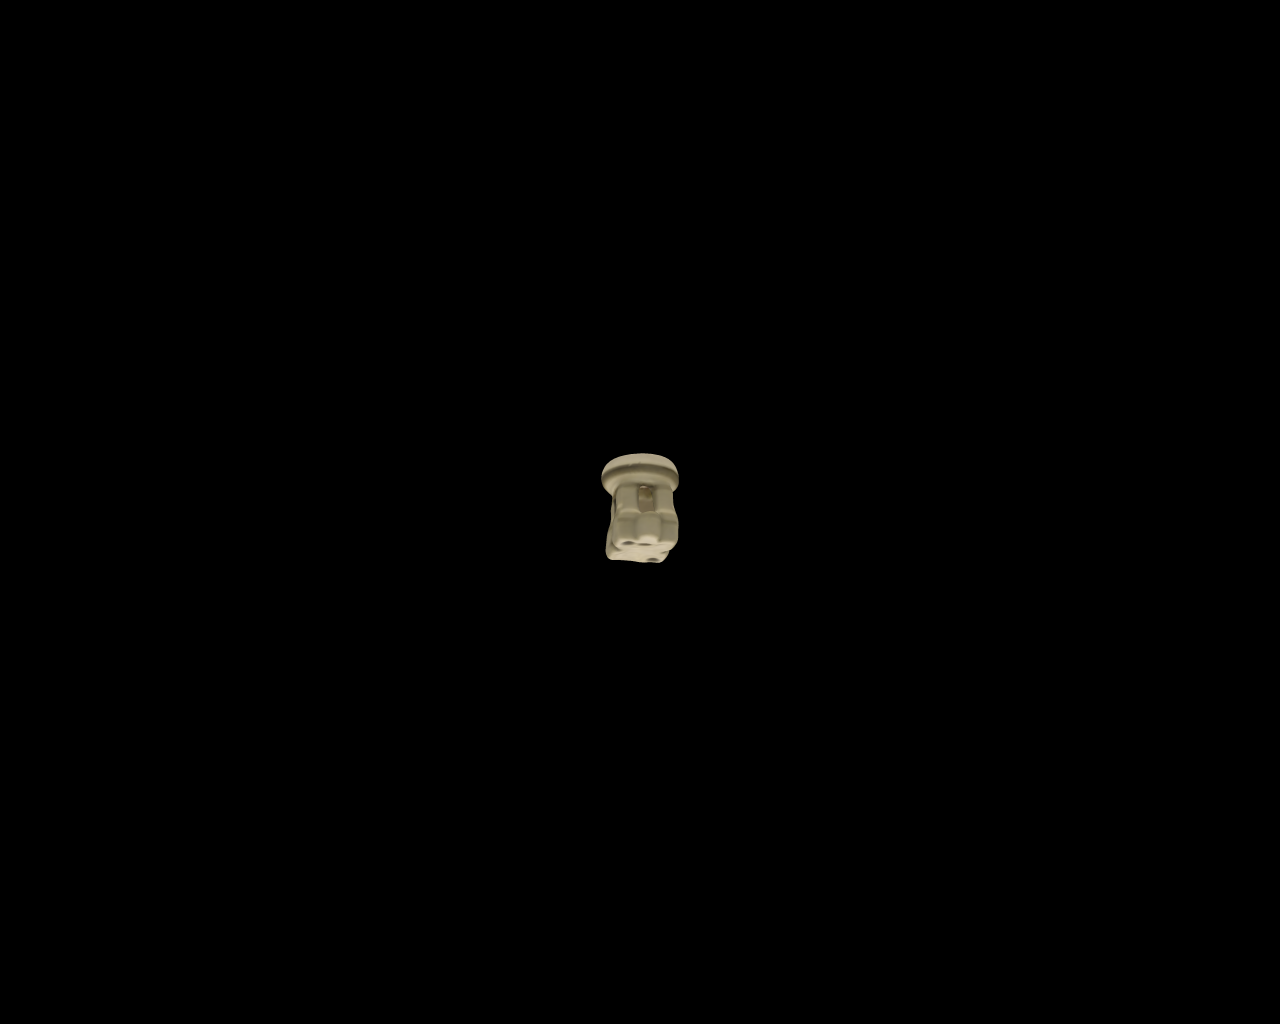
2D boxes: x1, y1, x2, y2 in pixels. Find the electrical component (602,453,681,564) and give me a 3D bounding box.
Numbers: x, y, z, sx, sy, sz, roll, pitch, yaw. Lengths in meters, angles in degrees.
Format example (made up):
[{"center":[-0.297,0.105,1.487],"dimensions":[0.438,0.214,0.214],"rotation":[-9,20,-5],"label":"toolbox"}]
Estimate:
[{"center":[0.001,-0.003,0.650],"dimensions":[0.048,0.055,0.066],"rotation":[4,-20,-11],"label":"electrical component"}]
